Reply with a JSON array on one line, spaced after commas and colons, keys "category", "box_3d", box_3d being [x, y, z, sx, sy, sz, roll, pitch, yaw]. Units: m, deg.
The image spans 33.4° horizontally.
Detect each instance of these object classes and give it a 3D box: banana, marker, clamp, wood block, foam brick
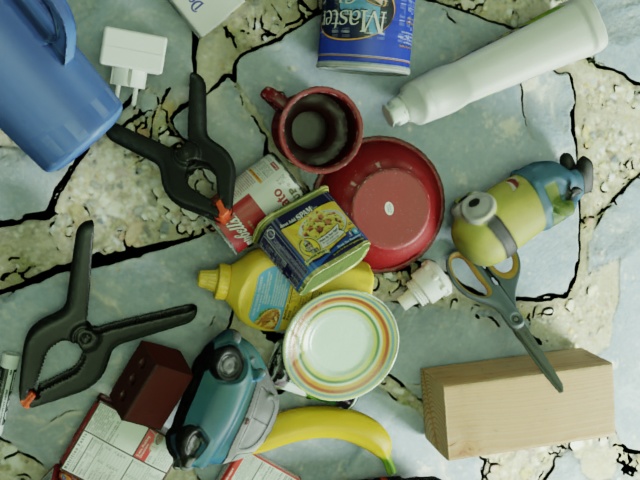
[{"category": "banana", "box_3d": [0.004, 0.225, 1.230, 0.197, 0.037, 0.069, 11, 72, -16]}, {"category": "marker", "box_3d": [-0.349, 0.182, 1.165, 0.020, 0.020, 0.121, 12, 94, -14]}, {"category": "clamp", "box_3d": [-0.136, -0.097, 1.141, 0.120, 0.039, 0.171, -41, 78, -3]}, {"category": "wood block", "box_3d": [0.232, 0.191, 1.257, 0.206, 0.090, 0.091, -6, 98, -11]}, {"category": "foam brick", "box_3d": [-0.184, 0.159, 1.167, 0.051, 0.053, 0.078, 24, 103, -35]}, {"category": "clamp", "box_3d": [-0.247, 0.104, 1.168, 0.164, 0.036, 0.210, 35, 91, -20]}]

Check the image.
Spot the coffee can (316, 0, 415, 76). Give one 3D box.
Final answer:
[{"category": "coffee can", "box_3d": [0.052, -0.252, 1.155, 0.102, 0.103, 0.140, 3, 96, -13]}]

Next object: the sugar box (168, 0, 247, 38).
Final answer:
[{"category": "sugar box", "box_3d": [-0.091, -0.308, 1.147, 0.176, 0.048, 0.093, -39, 103, -1]}]

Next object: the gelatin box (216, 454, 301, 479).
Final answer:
[{"category": "gelatin box", "box_3d": [-0.074, 0.288, 1.233, 0.089, 0.030, 0.073, 32, 87, -14]}]

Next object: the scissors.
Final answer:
[{"category": "scissors", "box_3d": [0.233, 0.076, 1.238, 0.202, 0.016, 0.096, 43, 71, 13]}]

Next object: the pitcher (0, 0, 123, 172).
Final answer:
[{"category": "pitcher", "box_3d": [-0.308, -0.193, 1.066, 0.145, 0.149, 0.242, -42, 107, -6]}]

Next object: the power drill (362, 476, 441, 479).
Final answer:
[{"category": "power drill", "box_3d": [0.067, 0.373, 1.262, 0.184, 0.057, 0.188, -5, 95, -8]}]

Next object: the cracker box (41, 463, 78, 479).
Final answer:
[{"category": "cracker box", "box_3d": [-0.224, 0.352, 1.139, 0.213, 0.164, 0.072, 42, 89, -14]}]

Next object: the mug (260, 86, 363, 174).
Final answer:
[{"category": "mug", "box_3d": [-0.017, -0.128, 1.166, 0.117, 0.081, 0.093, 34, 89, -14]}]

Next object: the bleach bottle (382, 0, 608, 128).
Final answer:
[{"category": "bleach bottle", "box_3d": [0.188, -0.190, 1.192, 0.250, 0.103, 0.068, -26, 95, -9]}]

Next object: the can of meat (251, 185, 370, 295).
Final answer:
[{"category": "can of meat", "box_3d": [-0.007, 0.001, 1.149, 0.101, 0.058, 0.084, -30, 71, -32]}]

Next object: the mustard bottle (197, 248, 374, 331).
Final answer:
[{"category": "mustard bottle", "box_3d": [-0.042, 0.057, 1.194, 0.191, 0.058, 0.096, 9, 115, -13]}]

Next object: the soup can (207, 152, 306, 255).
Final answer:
[{"category": "soup can", "box_3d": [-0.073, -0.040, 1.171, 0.102, 0.068, 0.068, -38, 103, -5]}]

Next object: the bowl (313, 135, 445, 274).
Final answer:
[{"category": "bowl", "box_3d": [0.074, -0.037, 1.212, 0.162, 0.055, 0.162, -1, 97, -12]}]

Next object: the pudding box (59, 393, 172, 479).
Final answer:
[{"category": "pudding box", "box_3d": [-0.221, 0.237, 1.190, 0.113, 0.039, 0.090, 31, 90, -12]}]
